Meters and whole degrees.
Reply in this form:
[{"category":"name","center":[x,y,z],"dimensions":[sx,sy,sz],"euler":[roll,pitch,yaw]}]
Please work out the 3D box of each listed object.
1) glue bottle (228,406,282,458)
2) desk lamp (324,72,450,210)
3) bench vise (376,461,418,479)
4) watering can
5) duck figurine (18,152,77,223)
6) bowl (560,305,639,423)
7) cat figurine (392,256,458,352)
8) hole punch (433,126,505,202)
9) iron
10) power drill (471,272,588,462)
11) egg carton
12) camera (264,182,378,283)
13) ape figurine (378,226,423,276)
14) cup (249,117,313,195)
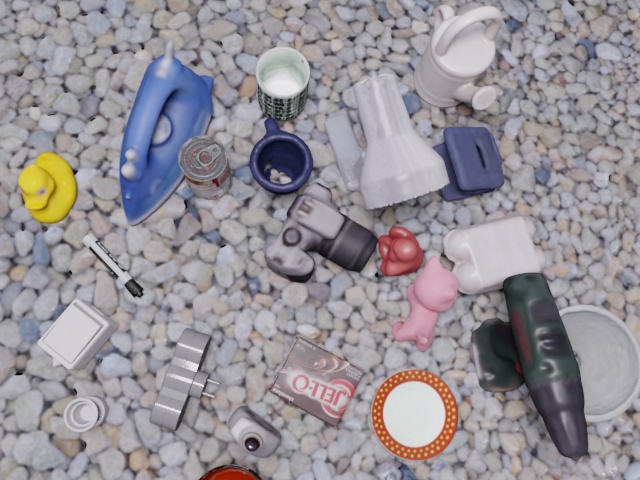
[{"category":"glue bottle","center":[-0.087,0.255,0.745],"dimensions":[0.078,0.173,0.037],"euler":[37,78,4]},{"category":"desk lamp","center":[0.086,-0.130,0.818],"dimensions":[0.118,0.213,0.203],"euler":[-19,81,-8]},{"category":"bench vise","center":[0.144,0.383,0.715],"dimensions":[0.207,0.219,0.121],"euler":[32,78,2]},{"category":"watering can","center":[0.218,-0.281,0.870],"dimensions":[0.101,0.194,0.173],"euler":[-39,84,-11]},{"category":"duck figurine","center":[-0.403,-0.083,0.831],"dimensions":[0.077,0.086,0.104],"euler":[2,78,-4]},{"category":"bowl","center":[0.382,0.182,0.851],"dimensions":[0.167,0.074,0.167],"euler":[1,78,-5]},{"category":"cat figurine","center":[0.160,0.093,0.828],"dimensions":[0.067,0.117,0.128],"euler":[20,78,0]},{"category":"hole punch","center":[0.236,-0.126,0.893],"dimensions":[0.101,0.091,0.108],"euler":[-14,80,-7]},{"category":"iron","center":[-0.243,-0.155,0.831],"dimensions":[0.118,0.141,0.258],"euler":[16,78,-1]},{"category":"power drill","center":[0.280,0.164,0.777],"dimensions":[0.075,0.208,0.229],"euler":[-7,79,-6]},{"category":"egg carton","center":[0.266,0.023,0.876],"dimensions":[0.150,0.069,0.107],"euler":[-15,80,-8]},{"category":"camera","center":[0.008,0.003,0.842],"dimensions":[0.137,0.100,0.143],"euler":[30,78,2]},{"category":"ape figurine","center":[0.121,0.018,0.853],"dimensions":[0.076,0.092,0.078],"euler":[32,78,2]},{"category":"cup","center":[-0.063,-0.117,0.863],"dimensions":[0.092,0.095,0.118],"euler":[-16,80,-8]}]
